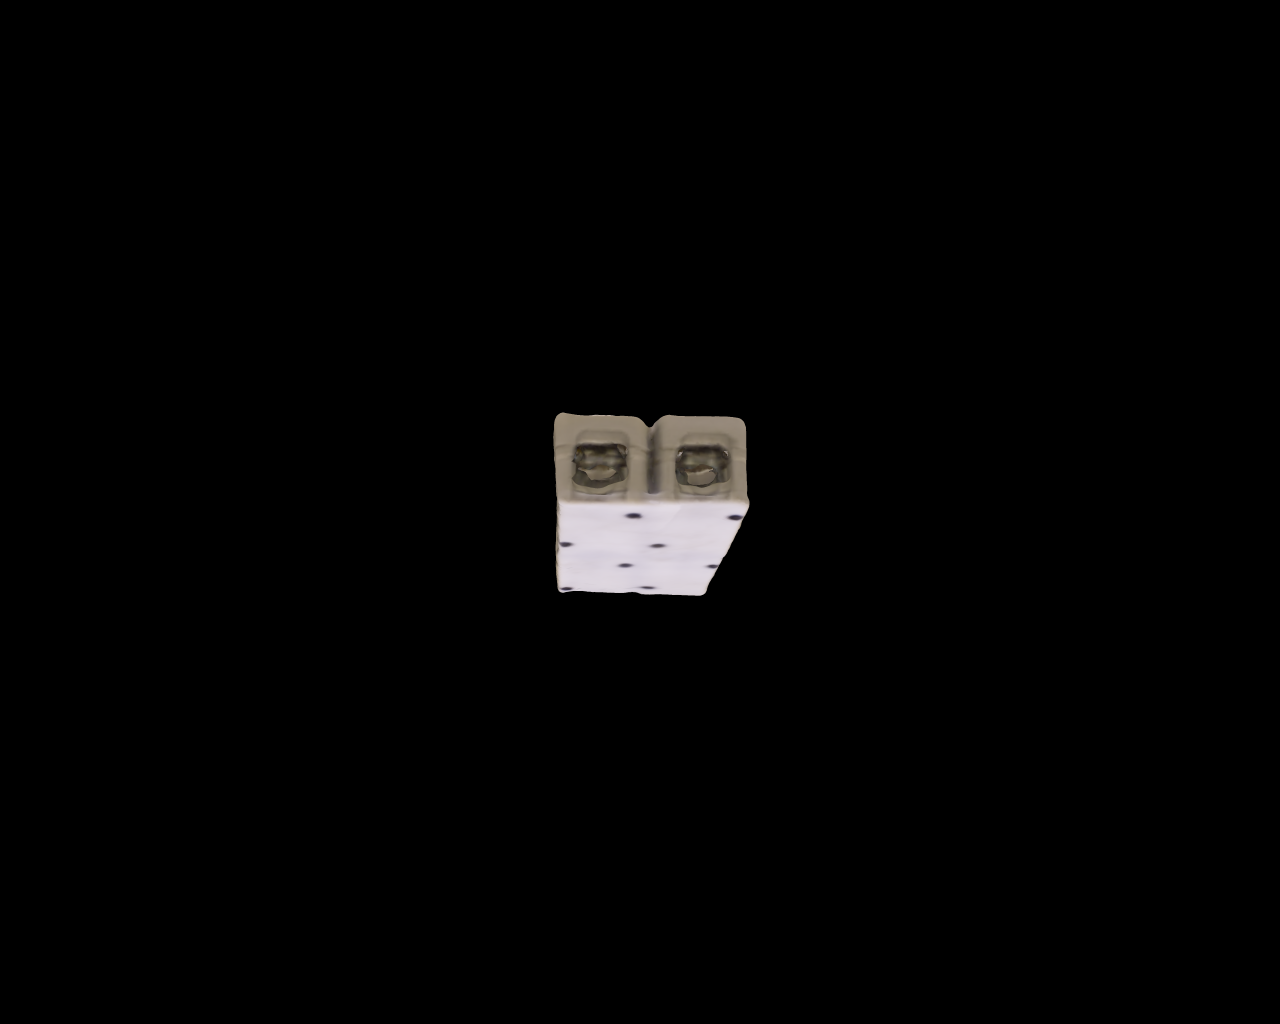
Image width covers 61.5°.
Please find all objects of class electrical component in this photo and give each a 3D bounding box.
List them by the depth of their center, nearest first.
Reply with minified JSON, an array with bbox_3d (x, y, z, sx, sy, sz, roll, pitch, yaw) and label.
[{"bbox_3d":[0.001,-0.003,0.650,0.105,0.060,0.186,1,-19,-3],"label":"electrical component"}]
